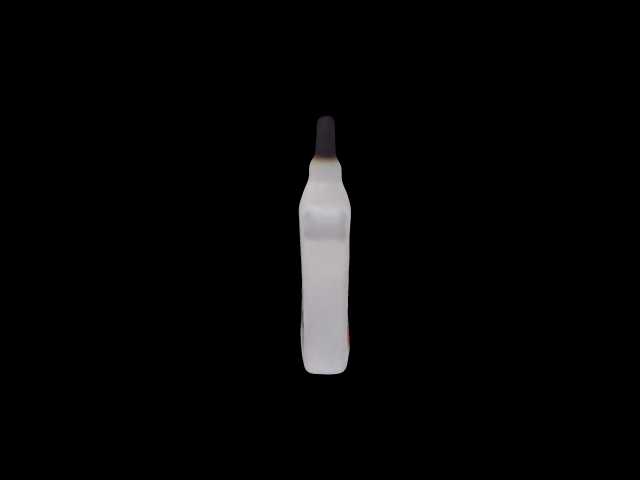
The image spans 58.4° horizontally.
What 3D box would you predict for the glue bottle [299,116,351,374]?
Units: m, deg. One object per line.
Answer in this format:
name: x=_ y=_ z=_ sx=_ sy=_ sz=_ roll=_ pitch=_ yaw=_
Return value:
glue bottle: x=0.004 y=0.001 z=0.400 sx=0.037 sy=0.173 sz=0.078 roll=-1 pitch=19 yaw=-2
